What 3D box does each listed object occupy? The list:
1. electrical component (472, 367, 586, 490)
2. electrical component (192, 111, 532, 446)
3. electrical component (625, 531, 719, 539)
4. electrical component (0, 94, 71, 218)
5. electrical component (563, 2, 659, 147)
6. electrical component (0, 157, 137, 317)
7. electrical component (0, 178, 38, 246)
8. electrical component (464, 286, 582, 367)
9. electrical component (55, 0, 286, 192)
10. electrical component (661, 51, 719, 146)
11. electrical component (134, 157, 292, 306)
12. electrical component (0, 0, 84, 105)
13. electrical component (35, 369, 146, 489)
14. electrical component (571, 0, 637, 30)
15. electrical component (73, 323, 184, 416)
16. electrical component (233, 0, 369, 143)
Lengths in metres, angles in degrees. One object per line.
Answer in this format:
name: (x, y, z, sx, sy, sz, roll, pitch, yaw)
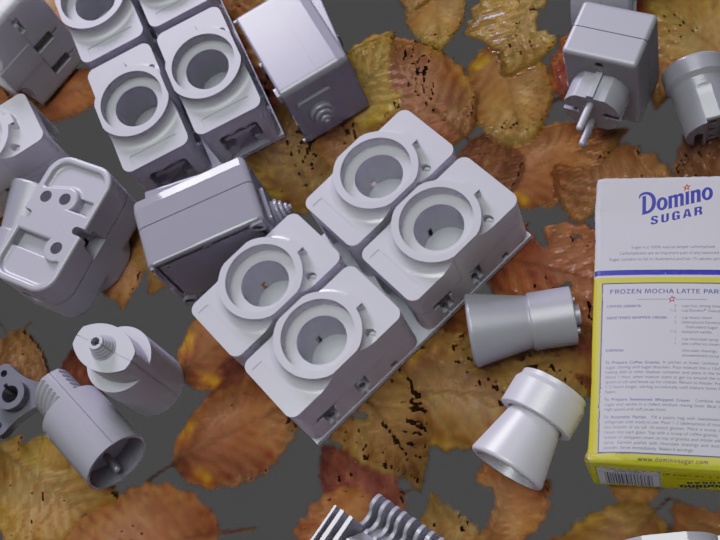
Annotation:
electrical component: (0.096, 0.089, 0.605, 0.045, 0.045, 0.055, 27, 75, 26)
electrical component: (0.000, 0.000, 0.666, 0.186, 0.060, 0.105, -44, 62, -6)
electrical component: (0.160, 0.167, 0.546, 0.089, 0.050, 0.055, -9, 64, 12)
electrical component: (-0.266, -0.080, 0.786, 0.089, 0.055, 0.050, -33, 61, 0)
electrical component: (0.151, -0.114, 0.671, 0.047, 0.065, 0.076, 18, 72, 23)
electrical component: (-0.196, -0.020, 0.735, 0.054, 0.059, 0.095, 19, 72, 24)
electrical component: (-0.238, -0.027, 0.762, 0.044, 0.044, 0.065, 14, 76, 22)
electrical component: (0.097, 0.031, 0.635, 0.065, 0.044, 0.044, -9, 63, 7)
electrical component: (-0.143, -0.158, 0.772, 0.105, 0.060, 0.186, -27, 67, 3)
electrical component: (0.212, -0.105, 0.665, 0.040, 0.040, 0.046, -14, 69, 10)
electrical component: (-0.091, -0.030, 0.707, 0.096, 0.061, 0.061, -23, 61, 5)
electrical component: (-0.298, -0.197, 0.831, 0.150, 0.089, 0.061, 32, 78, 27)
electrical component: (-0.178, 0.096, 0.684, 0.043, 0.043, 0.081, -46, 62, -8)
electrical component: (0.151, -0.219, 0.728, 0.074, 0.052, 0.138, 3, 66, 18)
electrical component: (-0.146, 0.059, 0.671, 0.043, 0.081, 0.043, -7, 64, 14)
electrical component: (-0.034, -0.140, 0.741, 0.061, 0.061, 0.096, -30, 61, 1)
